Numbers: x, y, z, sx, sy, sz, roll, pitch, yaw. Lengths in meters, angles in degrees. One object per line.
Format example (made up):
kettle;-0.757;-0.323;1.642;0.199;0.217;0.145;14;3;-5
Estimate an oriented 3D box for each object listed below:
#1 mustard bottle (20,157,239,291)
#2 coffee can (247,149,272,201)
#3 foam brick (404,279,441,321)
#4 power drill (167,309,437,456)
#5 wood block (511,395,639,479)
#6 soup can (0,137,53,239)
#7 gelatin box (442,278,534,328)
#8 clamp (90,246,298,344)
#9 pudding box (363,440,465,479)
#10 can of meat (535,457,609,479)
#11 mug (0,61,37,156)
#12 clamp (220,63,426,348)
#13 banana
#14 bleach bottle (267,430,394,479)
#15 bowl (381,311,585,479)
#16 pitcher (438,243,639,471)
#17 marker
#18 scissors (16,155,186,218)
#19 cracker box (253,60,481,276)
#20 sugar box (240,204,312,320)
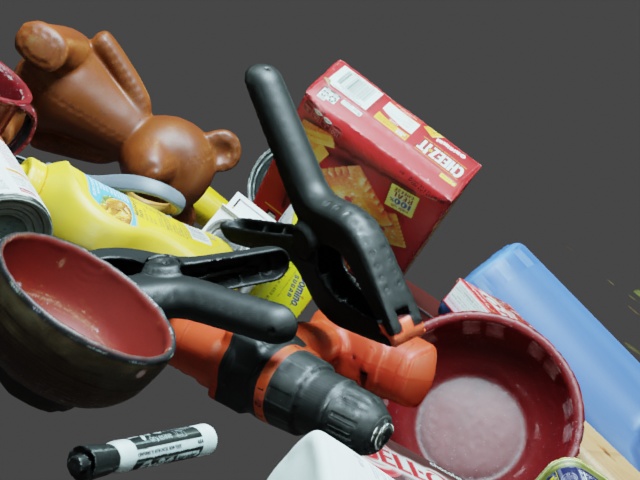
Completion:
mustard bottle;-0.153;-0.009;0.778;0.191;0.058;0.096;29;10;-29
coffee can;-0.004;-0.051;1.194;0.103;0.103;0.140;41;15;20
foam brick;0.090;0.081;1.091;0.053;0.051;0.078;35;13;-2
power drill;0.005;0.088;0.731;0.185;0.057;0.187;24;10;32
wood block;0.174;0.175;0.899;0.206;0.090;0.090;45;15;34
soup can;-0.216;-0.028;0.667;0.068;0.068;0.102;20;21;-48
gelatin box;0.157;0.078;0.921;0.073;0.030;0.089;27;16;-37
clamp;-0.094;0.026;0.690;0.171;0.039;0.120;8;14;2
pudding box;0.056;0.174;0.717;0.113;0.039;0.090;32;14;-14
can of meat;0.162;0.212;0.722;0.057;0.102;0.084;35;16;-10
mug;-0.253;-0.086;0.744;0.117;0.081;0.093;18;23;-52
clamp;-0.005;0.001;0.747;0.036;0.165;0.210;-23;62;-30
banana;-0.146;-0.064;1.027;0.198;0.037;0.069;39;15;13
bleach bottle;0.081;0.210;0.616;0.250;0.068;0.102;35;17;-17
bowl;0.120;0.139;0.830;0.162;0.162;0.055;41;-17;20
pitcher;0.225;0.128;1.030;0.243;0.149;0.144;50;25;10
marker;-0.096;0.116;0.585;0.020;0.020;0.121;42;15;22
scissors;-0.189;-0.051;0.821;0.201;0.016;0.096;29;-29;-33
cracker box;0.030;-0.037;1.011;0.164;0.214;0.072;38;48;7
sugar box;-0.028;0.023;0.906;0.048;0.093;0.176;36;14;-6
